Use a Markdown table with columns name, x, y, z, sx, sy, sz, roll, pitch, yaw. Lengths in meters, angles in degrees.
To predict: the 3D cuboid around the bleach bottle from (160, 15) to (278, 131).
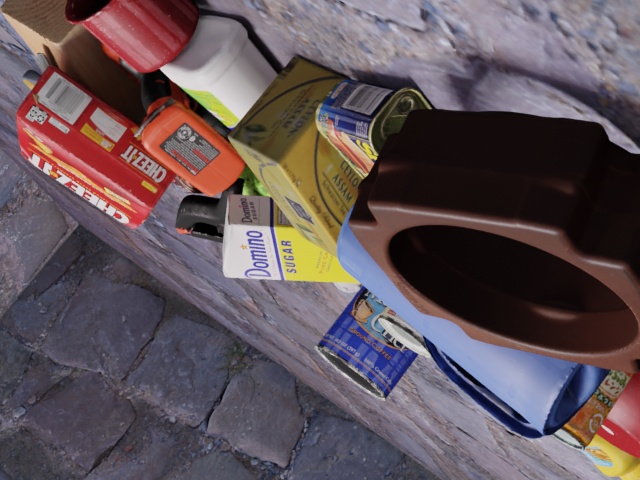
| name | x | y | z | sx | sy | sz | roll | pitch | yaw |
| --- | --- | --- | --- | --- | --- | --- | --- | --- | --- |
| bleach bottle | -0.040 | -0.104 | 1.007 | 0.103 | 0.068 | 0.250 | 24 | 164 | 50 |

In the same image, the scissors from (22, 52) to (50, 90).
| name | x | y | z | sx | sy | sz | roll | pitch | yaw |
| --- | --- | --- | --- | --- | --- | --- | --- | --- | --- |
| scissors | -0.307 | -0.180 | 1.174 | 0.096 | 0.016 | 0.202 | 33 | 168 | 14 |

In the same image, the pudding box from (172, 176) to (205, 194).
| name | x | y | z | sx | sy | sz | roll | pitch | yaw |
| --- | --- | --- | --- | --- | --- | --- | --- | --- | --- |
| pudding box | -0.157 | -0.091 | 1.185 | 0.090 | 0.039 | 0.114 | 38 | 166 | -20 |

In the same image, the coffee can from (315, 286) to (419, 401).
| name | x | y | z | sx | sy | sz | roll | pitch | yaw |
| --- | --- | --- | --- | --- | --- | --- | --- | --- | --- |
| coffee can | 0.076 | 0.100 | 1.239 | 0.103 | 0.140 | 0.103 | 36 | 168 | 9 |

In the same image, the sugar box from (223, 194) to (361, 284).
| name | x | y | z | sx | sy | sz | roll | pitch | yaw |
| --- | --- | --- | --- | --- | --- | --- | --- | --- | --- |
| sugar box | -0.007 | 0.002 | 1.059 | 0.176 | 0.048 | 0.093 | 1 | 144 | -8 |

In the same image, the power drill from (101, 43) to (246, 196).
| name | x | y | z | sx | sy | sz | roll | pitch | yaw |
| --- | --- | --- | --- | --- | --- | --- | --- | --- | --- |
| power drill | -0.133 | -0.124 | 1.067 | 0.184 | 0.057 | 0.188 | 37 | -165 | -38 |

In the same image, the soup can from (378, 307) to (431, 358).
| name | x | y | z | sx | sy | sz | roll | pitch | yaw |
| --- | --- | --- | --- | --- | --- | --- | --- | --- | --- |
| soup can | 0.114 | 0.058 | 1.061 | 0.068 | 0.102 | 0.068 | 36 | 169 | 8 |

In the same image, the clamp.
| name | x | y | z | sx | sy | sz | roll | pitch | yaw |
| --- | --- | --- | --- | --- | --- | --- | --- | --- | --- |
| clamp | -0.095 | -0.025 | 1.147 | 0.210 | 0.036 | 0.164 | 5 | 158 | 42 |

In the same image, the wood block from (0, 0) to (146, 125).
| name | x | y | z | sx | sy | sz | roll | pitch | yaw |
| --- | --- | --- | --- | --- | --- | --- | --- | --- | --- |
| wood block | -0.245 | -0.206 | 1.161 | 0.091 | 0.090 | 0.206 | 32 | 167 | 22 |

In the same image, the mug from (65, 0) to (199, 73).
| name | x | y | z | sx | sy | sz | roll | pitch | yaw |
| --- | --- | --- | --- | --- | --- | --- | --- | --- | --- |
| mug | -0.163 | -0.208 | 0.938 | 0.081 | 0.093 | 0.117 | 41 | -160 | -38 |

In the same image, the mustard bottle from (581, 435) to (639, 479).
| name | x | y | z | sx | sy | sz | roll | pitch | yaw |
| --- | --- | --- | --- | --- | --- | --- | --- | --- | --- |
| mustard bottle | 0.301 | 0.210 | 1.190 | 0.191 | 0.058 | 0.096 | 40 | 169 | -11 |

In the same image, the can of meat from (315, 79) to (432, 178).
| name | x | y | z | sx | sy | sz | roll | pitch | yaw |
| --- | --- | --- | --- | --- | --- | --- | --- | --- | --- |
| can of meat | 0.055 | -0.078 | 0.835 | 0.102 | 0.057 | 0.084 | 46 | 168 | -34 |

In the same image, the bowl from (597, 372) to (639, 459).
| name | x | y | z | sx | sy | sz | roll | pitch | yaw |
| --- | --- | --- | --- | --- | --- | --- | --- | --- | --- |
| bowl | 0.297 | 0.165 | 1.042 | 0.162 | 0.055 | 0.162 | 37 | 169 | 8 |

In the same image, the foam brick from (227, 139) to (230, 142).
| name | x | y | z | sx | sy | sz | roll | pitch | yaw |
| --- | --- | --- | --- | --- | --- | --- | --- | --- | --- |
| foam brick | -0.133 | -0.126 | 1.221 | 0.053 | 0.051 | 0.078 | 42 | 167 | -16 |

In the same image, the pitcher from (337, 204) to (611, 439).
| name | x | y | z | sx | sy | sz | roll | pitch | yaw |
| --- | --- | --- | --- | --- | --- | --- | --- | --- | --- |
| pitcher | 0.132 | 0.050 | 0.899 | 0.243 | 0.149 | 0.144 | 36 | -179 | 27 |

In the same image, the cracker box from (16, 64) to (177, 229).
| name | x | y | z | sx | sy | sz | roll | pitch | yaw |
| --- | --- | --- | --- | --- | --- | --- | --- | --- | --- |
| cracker box | -0.239 | -0.090 | 1.142 | 0.164 | 0.072 | 0.214 | 35 | 167 | -9 |
